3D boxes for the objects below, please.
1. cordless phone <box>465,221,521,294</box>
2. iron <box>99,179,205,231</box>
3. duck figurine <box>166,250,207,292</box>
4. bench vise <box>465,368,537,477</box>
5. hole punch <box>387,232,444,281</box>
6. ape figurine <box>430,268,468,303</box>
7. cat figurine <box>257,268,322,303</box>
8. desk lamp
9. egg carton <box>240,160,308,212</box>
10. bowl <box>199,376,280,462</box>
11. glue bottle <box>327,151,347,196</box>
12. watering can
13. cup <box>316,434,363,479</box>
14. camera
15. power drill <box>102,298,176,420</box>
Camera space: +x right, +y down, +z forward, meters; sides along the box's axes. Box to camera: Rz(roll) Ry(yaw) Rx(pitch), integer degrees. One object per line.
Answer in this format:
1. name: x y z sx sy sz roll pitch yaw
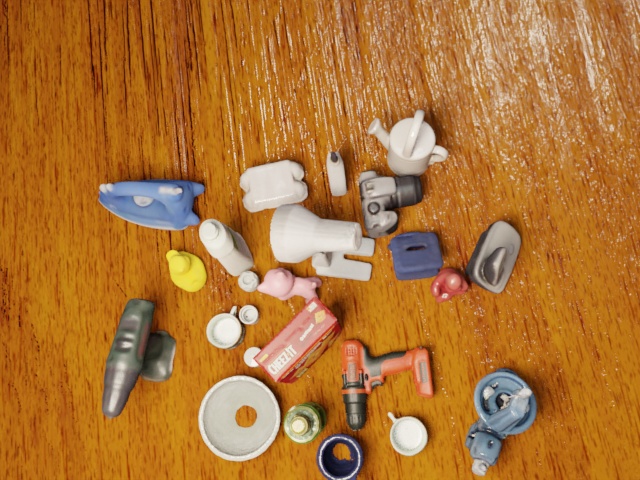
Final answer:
1. cordless phone: 0.371 0.025 1.177 0.094 0.185 0.148 20 78 9
2. iron: -0.400 -0.099 1.284 0.258 0.141 0.119 4 76 5
3. duck figurine: -0.301 0.064 1.266 0.077 0.086 0.104 -39 76 -6
4. bench vise: 0.352 0.345 1.080 0.121 0.220 0.207 5 76 6
5. hole punch: 0.204 0.030 1.236 0.108 0.091 0.101 -8 76 2
6. ape figurine: 0.277 0.093 1.214 0.077 0.092 0.076 11 77 7
7. cat figurine: -0.064 0.095 1.225 0.127 0.118 0.067 5 76 6
8. desk lamp: 0.011 0.004 1.193 0.203 0.213 0.118 6 76 6
9. egg carton: -0.106 -0.123 1.307 0.150 0.069 0.107 -13 75 1
10. bowl: -0.161 0.367 1.186 0.167 0.075 0.167 -1 76 4
11. glue bottle: 0.034 -0.157 1.252 0.037 0.173 0.078 -10 75 2
12. watering can: 0.191 -0.214 1.244 0.172 0.194 0.101 -1 76 4
13. cup: 0.048 0.443 1.142 0.092 0.095 0.117 -30 76 -4
14. camera: 0.158 -0.090 1.264 0.136 0.101 0.143 -8 76 2
15. power drill: -0.365 0.240 1.163 0.075 0.208 0.230 4 76 5
